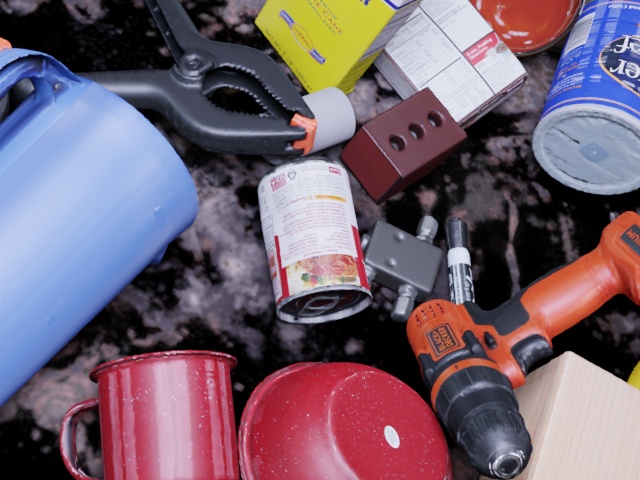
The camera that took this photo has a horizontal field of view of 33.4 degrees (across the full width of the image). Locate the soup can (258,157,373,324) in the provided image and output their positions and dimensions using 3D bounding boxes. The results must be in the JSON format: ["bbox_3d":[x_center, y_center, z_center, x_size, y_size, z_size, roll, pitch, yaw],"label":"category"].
[{"bbox_3d":[-0.005,0.001,0.760,0.068,0.069,0.102,0,65,-22],"label":"soup can"}]

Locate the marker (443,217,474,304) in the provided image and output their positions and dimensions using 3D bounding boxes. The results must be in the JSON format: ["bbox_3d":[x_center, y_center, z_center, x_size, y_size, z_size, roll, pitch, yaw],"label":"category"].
[{"bbox_3d":[0.108,0.038,0.816,0.020,0.020,0.121,7,63,-19],"label":"marker"}]

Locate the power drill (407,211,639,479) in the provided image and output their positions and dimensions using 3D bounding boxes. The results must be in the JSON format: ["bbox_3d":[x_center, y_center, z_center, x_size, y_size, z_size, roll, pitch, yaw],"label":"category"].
[{"bbox_3d":[0.155,0.064,0.700,0.187,0.184,0.057,-27,117,3],"label":"power drill"}]

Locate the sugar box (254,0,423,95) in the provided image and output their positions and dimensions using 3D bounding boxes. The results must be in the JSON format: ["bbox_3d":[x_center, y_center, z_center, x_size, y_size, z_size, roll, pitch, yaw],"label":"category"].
[{"bbox_3d":[0.021,-0.185,0.795,0.048,0.176,0.093,-34,82,-32],"label":"sugar box"}]

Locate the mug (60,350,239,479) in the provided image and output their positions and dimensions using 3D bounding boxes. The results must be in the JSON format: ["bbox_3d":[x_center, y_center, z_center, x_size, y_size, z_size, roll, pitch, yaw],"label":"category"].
[{"bbox_3d":[-0.105,0.120,0.657,0.117,0.093,0.081,-10,72,7],"label":"mug"}]

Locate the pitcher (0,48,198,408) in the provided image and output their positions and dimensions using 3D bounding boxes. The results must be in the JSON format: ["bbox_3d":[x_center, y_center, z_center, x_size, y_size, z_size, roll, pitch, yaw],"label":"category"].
[{"bbox_3d":[-0.199,0.013,0.635,0.149,0.145,0.242,41,61,-3],"label":"pitcher"}]

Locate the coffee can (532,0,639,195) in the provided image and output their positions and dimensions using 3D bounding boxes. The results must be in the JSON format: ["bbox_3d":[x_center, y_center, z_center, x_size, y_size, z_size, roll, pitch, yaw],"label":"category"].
[{"bbox_3d":[0.246,-0.124,0.901,0.102,0.103,0.140,28,58,-7],"label":"coffee can"}]

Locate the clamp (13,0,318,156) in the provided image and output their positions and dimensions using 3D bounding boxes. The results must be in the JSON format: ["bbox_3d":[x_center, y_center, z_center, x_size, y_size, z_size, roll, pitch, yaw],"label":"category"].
[{"bbox_3d":[-0.093,-0.126,0.782,0.210,0.036,0.164,21,57,7],"label":"clamp"}]

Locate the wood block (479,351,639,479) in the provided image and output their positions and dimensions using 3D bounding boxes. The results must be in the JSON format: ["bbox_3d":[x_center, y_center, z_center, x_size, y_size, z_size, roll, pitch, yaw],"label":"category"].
[{"bbox_3d":[0.156,0.193,0.719,0.090,0.090,0.206,29,59,-7],"label":"wood block"}]

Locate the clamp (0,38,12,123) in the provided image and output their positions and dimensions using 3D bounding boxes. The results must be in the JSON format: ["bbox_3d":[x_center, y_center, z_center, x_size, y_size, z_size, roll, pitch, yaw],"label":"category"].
[{"bbox_3d":[-0.274,-0.081,0.708,0.120,0.039,0.171,33,54,-11],"label":"clamp"}]

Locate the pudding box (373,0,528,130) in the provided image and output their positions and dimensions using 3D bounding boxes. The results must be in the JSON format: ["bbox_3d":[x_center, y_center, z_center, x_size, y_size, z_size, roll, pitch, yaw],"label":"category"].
[{"bbox_3d":[0.102,-0.149,0.880,0.090,0.039,0.113,-36,80,-12],"label":"pudding box"}]

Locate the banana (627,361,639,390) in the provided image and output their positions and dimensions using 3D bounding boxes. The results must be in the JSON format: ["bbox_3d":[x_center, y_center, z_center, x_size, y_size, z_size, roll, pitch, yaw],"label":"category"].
[{"bbox_3d":[0.256,0.157,0.807,0.069,0.037,0.197,24,59,-10],"label":"banana"}]

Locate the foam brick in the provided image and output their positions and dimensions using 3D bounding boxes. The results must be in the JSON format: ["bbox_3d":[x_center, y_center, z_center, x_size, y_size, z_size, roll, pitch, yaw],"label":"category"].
[{"bbox_3d":[0.065,-0.073,0.833,0.078,0.051,0.053,-34,82,-31],"label":"foam brick"}]

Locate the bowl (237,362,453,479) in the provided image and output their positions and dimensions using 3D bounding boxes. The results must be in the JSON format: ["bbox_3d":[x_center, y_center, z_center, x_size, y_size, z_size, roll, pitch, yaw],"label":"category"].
[{"bbox_3d":[0.030,0.138,0.690,0.162,0.055,0.162,21,46,-23],"label":"bowl"}]
